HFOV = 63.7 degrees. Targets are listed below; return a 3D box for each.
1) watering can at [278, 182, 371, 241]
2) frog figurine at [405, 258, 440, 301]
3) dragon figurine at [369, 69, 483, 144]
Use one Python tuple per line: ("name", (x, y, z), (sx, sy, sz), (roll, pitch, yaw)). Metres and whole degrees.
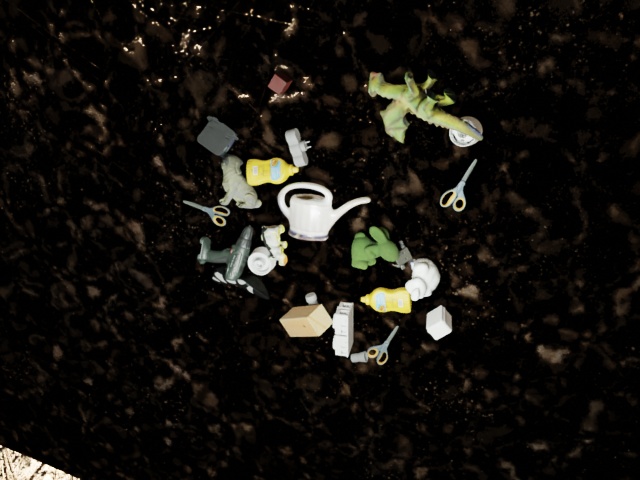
("watering can", (0.006, -0.096, 1.906), (0.348, 0.106, 0.220), (11, 114, 12))
("frog figurine", (0.373, 0.145, 1.867), (0.122, 0.162, 0.135), (0, 111, 14))
("dragon figurine", (0.318, -0.419, 1.709), (0.410, 0.124, 0.238), (47, 137, -2))
